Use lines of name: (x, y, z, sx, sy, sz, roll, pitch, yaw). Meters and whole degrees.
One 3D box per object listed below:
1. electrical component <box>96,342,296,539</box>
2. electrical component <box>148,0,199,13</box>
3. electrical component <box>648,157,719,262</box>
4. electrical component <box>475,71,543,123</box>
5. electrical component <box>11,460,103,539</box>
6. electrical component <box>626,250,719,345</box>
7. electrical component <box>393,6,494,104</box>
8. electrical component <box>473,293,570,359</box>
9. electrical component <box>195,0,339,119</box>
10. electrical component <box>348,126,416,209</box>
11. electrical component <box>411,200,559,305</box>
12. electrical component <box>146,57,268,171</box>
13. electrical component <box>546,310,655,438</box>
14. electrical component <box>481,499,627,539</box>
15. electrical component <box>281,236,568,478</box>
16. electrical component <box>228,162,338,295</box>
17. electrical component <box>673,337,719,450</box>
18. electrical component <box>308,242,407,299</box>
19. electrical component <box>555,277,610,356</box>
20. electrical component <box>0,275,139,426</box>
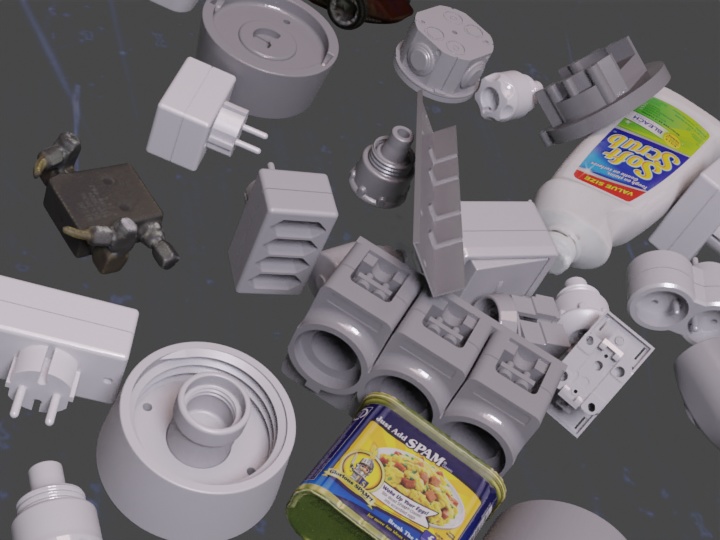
electrical component: (-0.088, 0.090, 0.600, 0.108, 0.060, 0.108, 13, 46, -14)
electrical component: (-0.171, -0.264, 0.887, 0.095, 0.059, 0.053, 24, 44, -4)
electrical component: (0.297, -0.036, 0.886, 0.076, 0.083, 0.047, 43, 46, 15)
electrical component: (0.135, -0.154, 0.946, 0.062, 0.043, 0.043, -17, 59, -38)
electrical component: (-0.155, 0.127, 0.546, 0.043, 0.043, 0.062, -2, 49, -27)
electrical component: (0.275, 0.019, 0.847, 0.138, 0.052, 0.073, 20, 45, -8)
electrical component: (0.073, -0.188, 0.942, 0.080, 0.051, 0.080, 13, 46, -14)
electrical component: (0.109, 0.042, 0.751, 0.055, 0.048, 0.066, 12, 46, -26)
electrical component: (-0.077, -0.164, 0.840, 0.108, 0.060, 0.108, 13, 46, -14)
electrical component: (0.022, -0.080, 0.809, 0.048, 0.062, 0.048, 13, 46, -14)
electrical component: (0.097, -0.009, 0.778, 0.096, 0.061, 0.061, -2, 51, -25)
electrical component: (-0.105, -0.106, 0.782, 0.077, 0.047, 0.065, 23, 44, -5)
electrical component: (0.155, 0.069, 0.722, 0.042, 0.081, 0.064, 40, 5, 15)
electrical component: (0.103, 0.177, 0.589, 0.099, 0.099, 0.064, 34, 38, 6)
electrical component: (0.036, 0.063, 0.663, 0.150, 0.089, 0.061, 32, 44, 5)
electrical component: (-0.056, -0.038, 0.717, 0.047, 0.083, 0.075, 3, 49, -24)
electrical component: (0.281, 0.092, 0.789, 0.079, 0.044, 0.077, -2, 51, -27)
electrical component: (0.000, 0.000, 0.740, 0.078, 0.040, 0.040, -18, 60, -37)
electrical component: (0.161, 0.031, 0.788, 0.048, 0.048, 0.062, 18, 38, -10)
electrical component: (-0.175, 0.054, 0.601, 0.083, 0.047, 0.075, 15, 45, -13)
